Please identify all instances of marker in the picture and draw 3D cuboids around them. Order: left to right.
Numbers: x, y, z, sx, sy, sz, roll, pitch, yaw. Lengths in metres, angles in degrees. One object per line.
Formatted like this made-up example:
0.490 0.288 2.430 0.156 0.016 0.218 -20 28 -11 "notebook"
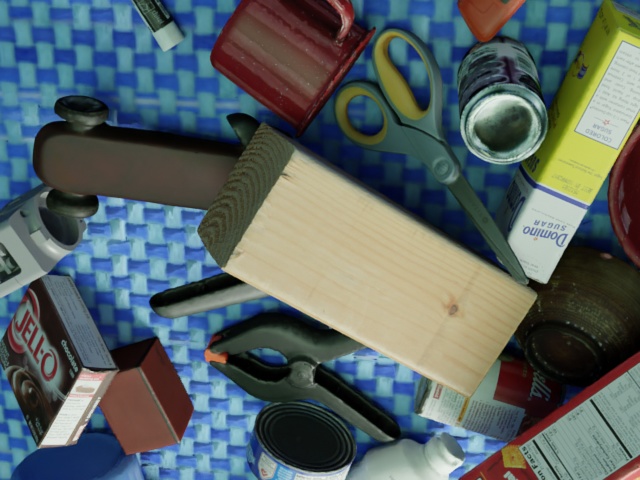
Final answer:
-0.137 -0.190 0.758 0.020 0.020 0.121 -27 107 20 "marker"

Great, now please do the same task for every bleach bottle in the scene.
0.030 0.254 0.909 0.102 0.068 0.251 41 112 -11 "bleach bottle"

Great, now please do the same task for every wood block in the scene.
0.031 0.015 0.729 0.205 0.090 0.091 30 96 -23 "wood block"

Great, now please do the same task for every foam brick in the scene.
-0.148 0.130 0.887 0.051 0.053 0.078 -18 109 17 "foam brick"

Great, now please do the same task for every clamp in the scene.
-0.006 0.109 0.862 0.171 0.039 0.120 2 109 13 "clamp"
-0.005 0.001 0.784 0.209 0.036 0.165 12 114 -17 "clamp"

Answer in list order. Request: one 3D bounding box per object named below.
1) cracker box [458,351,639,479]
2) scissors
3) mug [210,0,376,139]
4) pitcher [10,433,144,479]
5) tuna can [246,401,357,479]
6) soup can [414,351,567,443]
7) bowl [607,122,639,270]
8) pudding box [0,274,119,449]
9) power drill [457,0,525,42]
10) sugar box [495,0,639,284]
0.215 0.153 0.762 0.214 0.164 0.072 -40 61 14 "cracker box"
0.069 -0.048 0.741 0.096 0.016 0.202 -25 78 34 "scissors"
-0.017 -0.135 0.718 0.081 0.093 0.117 36 149 -2 "mug"
-0.180 0.293 0.935 0.145 0.149 0.243 1 112 26 "pitcher"
-0.016 0.170 0.865 0.086 0.086 0.034 19 118 0 "tuna can"
0.130 0.118 0.826 0.102 0.068 0.068 17 116 2 "soup can"
0.279 -0.042 0.735 0.162 0.055 0.162 4 115 8 "bowl"
-0.213 0.095 0.855 0.114 0.039 0.090 52 122 35 "pudding box"
0.061 -0.216 0.691 0.187 0.057 0.185 39 114 -9 "power drill"
0.172 -0.067 0.721 0.048 0.093 0.176 25 115 -2 "sugar box"
